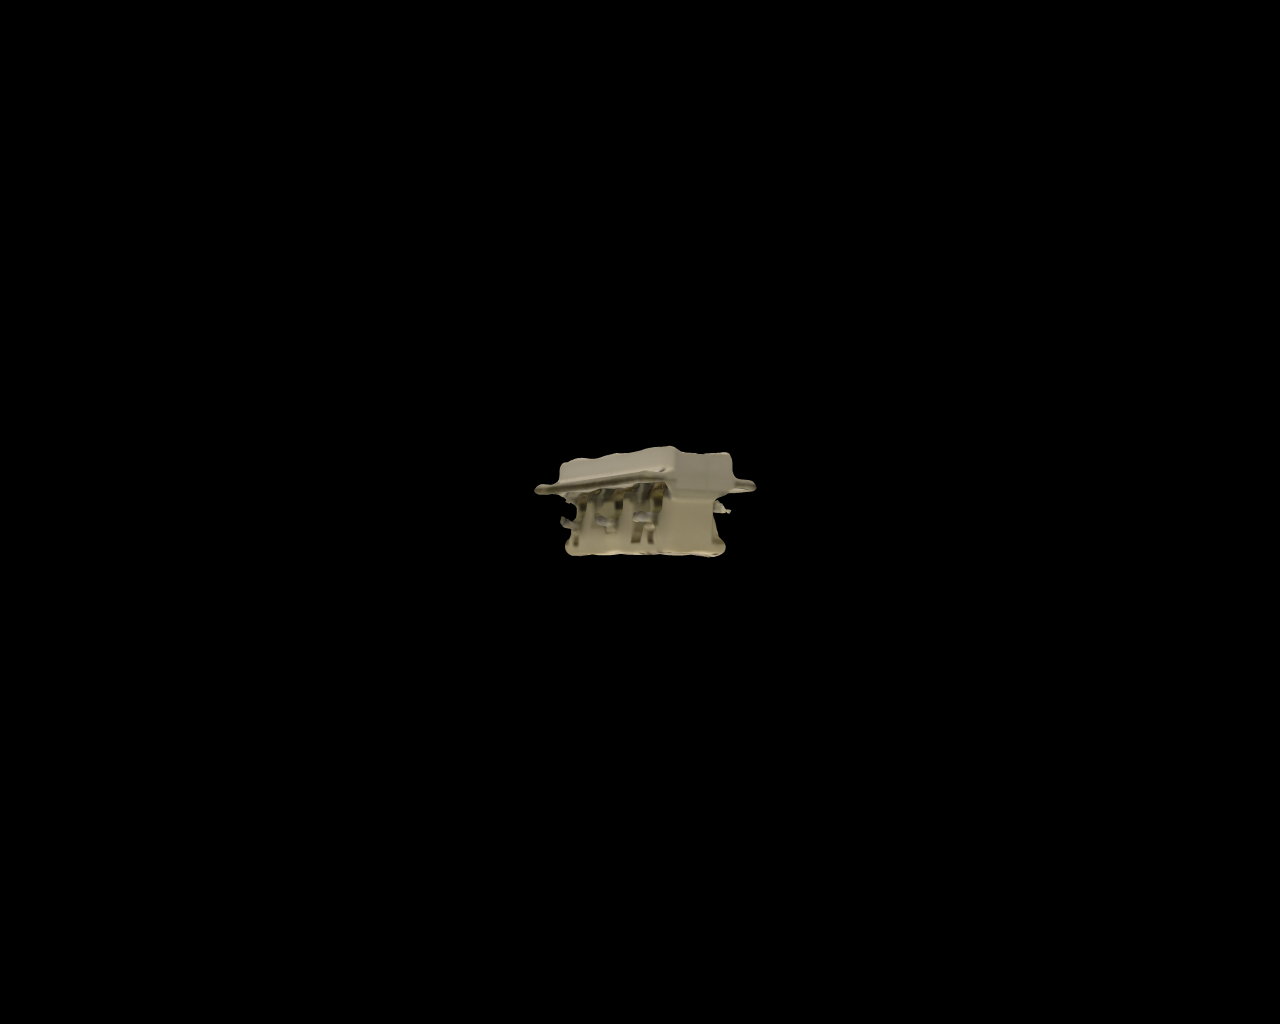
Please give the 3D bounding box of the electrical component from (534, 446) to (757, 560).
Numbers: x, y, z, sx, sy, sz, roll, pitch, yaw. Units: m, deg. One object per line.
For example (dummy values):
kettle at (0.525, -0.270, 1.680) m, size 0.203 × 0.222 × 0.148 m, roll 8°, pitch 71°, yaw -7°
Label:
electrical component at (0.001, -0.003, 0.650) m, size 0.079 × 0.063 × 0.121 m, roll 2°, pitch -3°, yaw -36°
